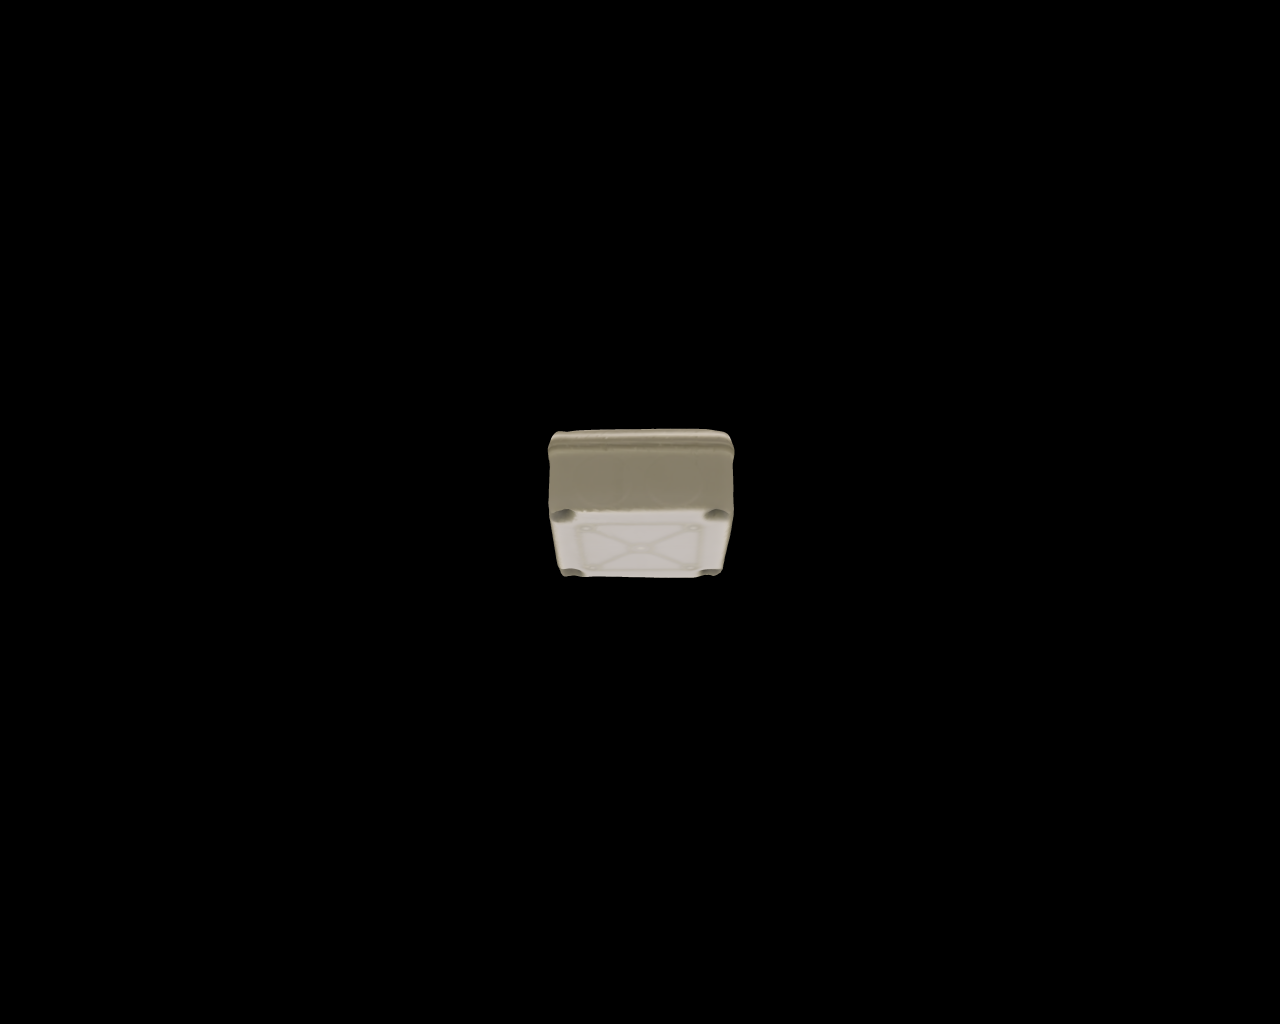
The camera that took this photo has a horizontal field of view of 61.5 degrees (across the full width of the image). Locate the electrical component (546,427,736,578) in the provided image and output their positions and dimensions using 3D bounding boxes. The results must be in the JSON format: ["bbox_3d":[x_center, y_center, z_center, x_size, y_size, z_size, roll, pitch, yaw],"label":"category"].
[{"bbox_3d":[0.001,-0.003,0.650,0.109,0.056,0.108,0,-25,0],"label":"electrical component"}]
